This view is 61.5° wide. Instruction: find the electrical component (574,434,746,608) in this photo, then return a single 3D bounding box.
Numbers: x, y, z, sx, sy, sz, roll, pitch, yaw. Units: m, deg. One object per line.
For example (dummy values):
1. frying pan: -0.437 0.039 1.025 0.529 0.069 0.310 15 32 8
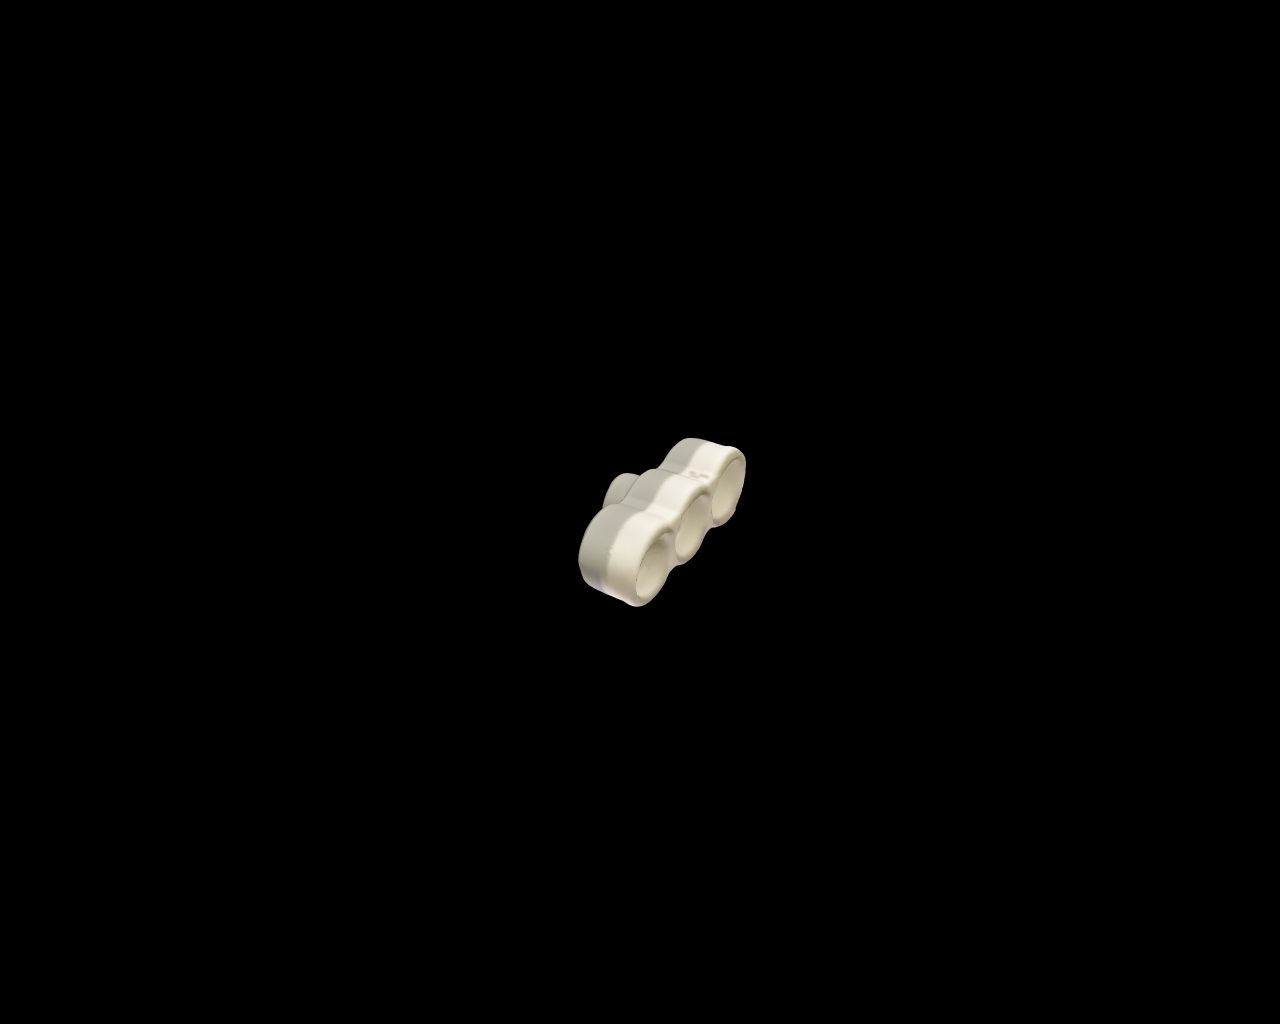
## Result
1. electrical component: 0.001 -0.003 0.650 0.074 0.052 0.138 20 41 25
